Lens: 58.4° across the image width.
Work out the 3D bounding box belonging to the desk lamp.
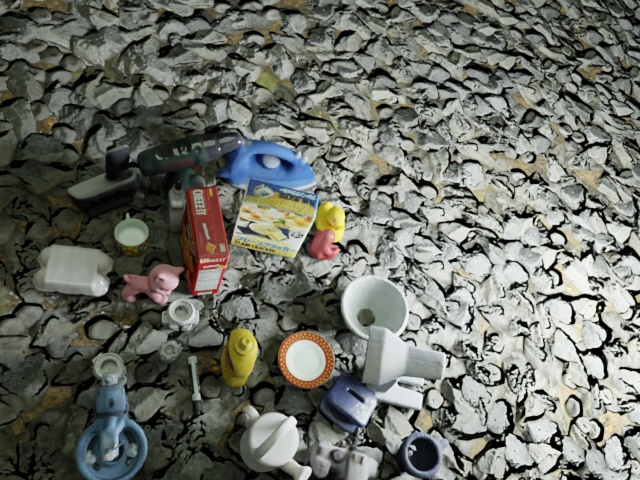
[{"bbox_3d":[0.167,0.276,1.238,0.203,0.213,0.118,16,61,-9],"label":"desk lamp"}]

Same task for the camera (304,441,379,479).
[{"bbox_3d":[0.039,0.491,1.155,0.143,0.100,0.137,20,60,-7],"label":"camera"}]

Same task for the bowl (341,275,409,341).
[{"bbox_3d":[0.120,0.171,1.357,0.168,0.074,0.167,7,62,-14],"label":"bowl"}]

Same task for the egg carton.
[{"bbox_3d":[-0.520,0.067,1.212,0.150,0.069,0.107,6,63,-14],"label":"egg carton"}]

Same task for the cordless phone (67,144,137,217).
[{"bbox_3d":[-0.480,-0.144,1.263,0.148,0.185,0.094,-32,77,-28],"label":"cordless phone"}]

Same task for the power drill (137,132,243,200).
[{"bbox_3d":[-0.300,-0.169,1.319,0.230,0.208,0.075,-14,69,-23],"label":"power drill"}]

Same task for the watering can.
[{"bbox_3d":[-0.086,0.393,1.111,0.173,0.194,0.101,30,59,-1],"label":"watering can"}]

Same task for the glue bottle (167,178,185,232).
[{"bbox_3d":[-0.323,-0.088,1.291,0.037,0.173,0.078,-1,64,-17],"label":"glue bottle"}]

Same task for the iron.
[{"bbox_3d":[-0.118,-0.198,1.430,0.259,0.141,0.118,7,62,-14],"label":"iron"}]

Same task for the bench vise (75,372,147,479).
[{"bbox_3d":[-0.387,0.342,1.028,0.122,0.219,0.207,-21,72,-25],"label":"bench vise"}]

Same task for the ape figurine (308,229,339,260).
[{"bbox_3d":[0.013,0.005,1.397,0.076,0.092,0.077,-16,70,-24],"label":"ape figurine"}]

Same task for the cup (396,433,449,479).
[{"bbox_3d":[0.212,0.460,1.229,0.118,0.095,0.091,-18,71,-24],"label":"cup"}]

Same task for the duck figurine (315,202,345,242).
[{"bbox_3d":[0.032,-0.056,1.437,0.078,0.086,0.104,-11,68,-22],"label":"duck figurine"}]

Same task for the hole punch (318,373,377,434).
[{"bbox_3d":[0.064,0.347,1.241,0.108,0.091,0.101,38,60,4],"label":"hole punch"}]

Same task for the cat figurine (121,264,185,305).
[{"bbox_3d":[-0.357,0.087,1.225,0.128,0.117,0.067,4,63,-15],"label":"cat figurine"}]
